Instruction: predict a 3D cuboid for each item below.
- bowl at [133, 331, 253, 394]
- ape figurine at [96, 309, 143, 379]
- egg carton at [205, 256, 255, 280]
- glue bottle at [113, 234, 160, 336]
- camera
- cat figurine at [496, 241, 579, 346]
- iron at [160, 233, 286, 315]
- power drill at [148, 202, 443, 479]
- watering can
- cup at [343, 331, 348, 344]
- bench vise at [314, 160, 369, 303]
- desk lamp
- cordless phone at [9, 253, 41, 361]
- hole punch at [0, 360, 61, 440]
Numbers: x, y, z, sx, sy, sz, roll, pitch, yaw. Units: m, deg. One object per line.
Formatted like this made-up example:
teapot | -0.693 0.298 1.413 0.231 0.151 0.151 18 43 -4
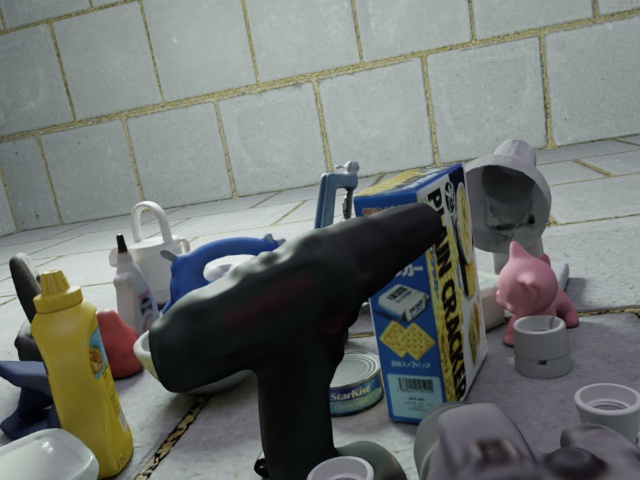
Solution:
bowl | -0.128 0.135 0.679 0.167 0.075 0.167 -10 11 2
ape figurine | -0.276 0.135 0.767 0.075 0.092 0.078 1 16 45
egg carton | -0.152 0.064 1.070 0.107 0.069 0.150 -8 11 12
glue bottle | -0.283 0.075 0.863 0.037 0.173 0.078 -9 11 8
camera | 0.114 0.144 0.350 0.143 0.101 0.137 -10 11 1
cat figurine | 0.238 0.055 0.640 0.067 0.118 0.128 -1 14 38
iron | -0.121 0.055 0.900 0.259 0.141 0.118 -15 12 -24
power drill | 0.001 0.093 0.426 0.230 0.208 0.075 -14 12 -19
watering can | -0.321 0.023 1.104 0.100 0.194 0.173 -7 12 13
cup | -0.001 0.094 0.718 0.091 0.095 0.118 -5 12 26
bench vise | 0.014 0.004 0.832 0.208 0.220 0.121 -17 13 -30
desk lamp | 0.254 -0.021 0.756 0.117 0.214 0.204 -4 13 29
cordless phone | -0.375 0.100 0.792 0.094 0.185 0.147 -15 12 -21
hole punch | -0.311 0.165 0.651 0.108 0.091 0.101 0 15 42
